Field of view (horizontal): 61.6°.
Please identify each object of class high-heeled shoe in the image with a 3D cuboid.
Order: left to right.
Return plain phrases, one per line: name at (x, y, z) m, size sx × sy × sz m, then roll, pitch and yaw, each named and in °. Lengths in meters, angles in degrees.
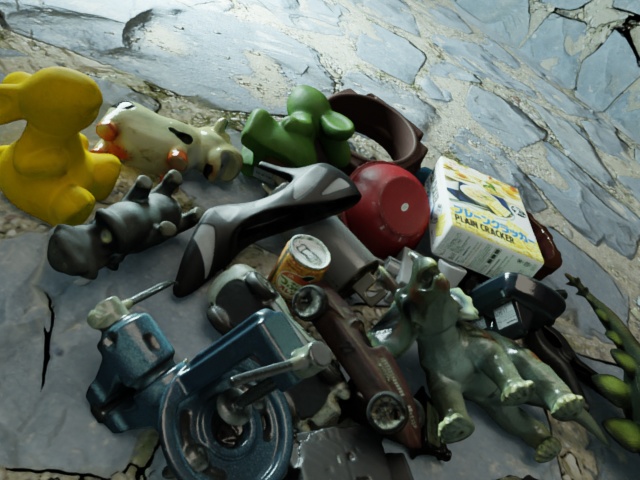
high-heeled shoe at (-0.057, -0.006, 0.652) m, size 0.145 × 0.086 × 0.249 m, roll 24°, pitch 61°, yaw 11°

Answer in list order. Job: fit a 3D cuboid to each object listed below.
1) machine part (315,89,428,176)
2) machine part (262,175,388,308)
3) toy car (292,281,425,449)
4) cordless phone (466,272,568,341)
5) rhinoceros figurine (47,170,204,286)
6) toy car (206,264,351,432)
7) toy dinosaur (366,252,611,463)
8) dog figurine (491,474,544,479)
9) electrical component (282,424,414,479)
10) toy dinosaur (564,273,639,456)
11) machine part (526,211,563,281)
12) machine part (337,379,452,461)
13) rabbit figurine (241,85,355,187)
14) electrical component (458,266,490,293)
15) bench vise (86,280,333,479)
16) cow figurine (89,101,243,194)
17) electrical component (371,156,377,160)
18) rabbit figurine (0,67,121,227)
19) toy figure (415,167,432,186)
machine part at (0.072, -0.169, 0.948) m, size 0.201 × 0.087 × 0.201 m, roll 43°, pitch 49°, yaw 13°
machine part at (-0.002, -0.002, 0.740) m, size 0.079 × 0.079 × 0.243 m, roll -19°, pitch 60°, yaw -46°
toy car at (0.044, 0.121, 0.556) m, size 0.202 × 0.053 × 0.089 m, roll 51°, pitch 3°, yaw 31°
cordless phone at (0.312, 0.092, 0.779) m, size 0.184 × 0.146 × 0.089 m, roll -9°, pitch 69°, yaw -24°
rhinoceros figurine at (-0.209, -0.016, 0.585) m, size 0.073 × 0.112 × 0.190 m, roll 61°, pitch 23°, yaw -7°
toy car at (-0.049, 0.111, 0.575) m, size 0.202 × 0.073 × 0.056 m, roll 48°, pitch 1°, yaw 20°
toy dinosaur at (0.204, 0.156, 0.663) m, size 0.404 × 0.131 × 0.192 m, roll 33°, pitch 20°, yaw -37°
dog figurine at (0.177, 0.320, 0.494) m, size 0.190 × 0.121 × 0.172 m, roll 17°, pitch 76°, yaw -54°
electrical component at (0.027, 0.236, 0.502) m, size 0.134 × 0.058 × 0.115 m, roll 7°, pitch 45°, yaw -29°
toy dinosaur at (0.474, 0.248, 0.735) m, size 0.198 × 0.105 × 0.472 m, roll 21°, pitch 38°, yaw -31°
machine part at (0.371, 0.001, 1.018) m, size 0.179 × 0.056 × 0.179 m, roll 20°, pitch 39°, yaw -17°
machine part at (0.086, 0.196, 0.607) m, size 0.139 × 0.039 × 0.084 m, roll 22°, pitch 45°, yaw -15°
rabbit figurine at (-0.026, -0.169, 0.815) m, size 0.159 × 0.121 × 0.170 m, roll 19°, pitch 61°, yaw 8°
electrical component at (0.261, 0.066, 0.873) m, size 0.102 × 0.045 × 0.078 m, roll -2°, pitch 49°, yaw -37°
bench vise at (-0.087, 0.113, 0.428) m, size 0.129 × 0.240 × 0.223 m, roll -17°, pitch 74°, yaw -50°
cow figurine at (-0.202, -0.131, 0.746) m, size 0.195 × 0.085 × 0.127 m, roll 19°, pitch 44°, yaw -15°
electrical component at (0.112, -0.121, 1.002) m, size 0.063 × 0.021 × 0.094 m, roll 25°, pitch 38°, yaw -8°
rabbit figurine at (-0.293, -0.120, 0.591) m, size 0.162 × 0.173 × 0.122 m, roll 35°, pitch 40°, yaw -3°
toy figure at (0.232, -0.070, 1.002) m, size 0.064 × 0.057 × 0.154 m, roll -29°, pitch 67°, yaw -26°
